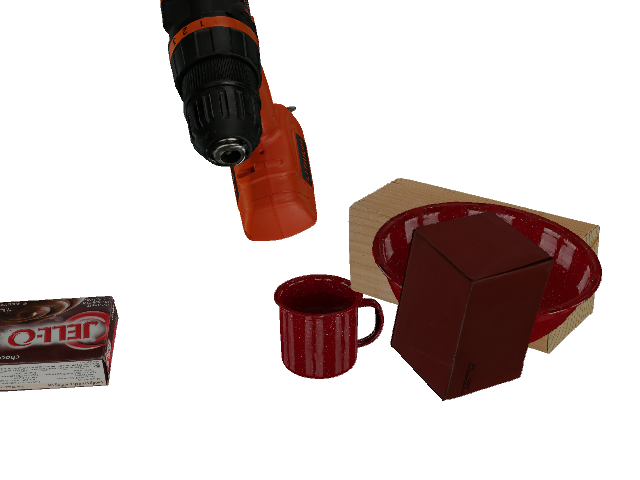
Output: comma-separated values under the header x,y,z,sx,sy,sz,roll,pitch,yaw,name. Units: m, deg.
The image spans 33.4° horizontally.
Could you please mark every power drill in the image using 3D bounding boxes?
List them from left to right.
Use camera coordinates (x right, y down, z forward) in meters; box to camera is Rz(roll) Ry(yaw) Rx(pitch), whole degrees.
x,y,z,sx,sy,sz,roll,pitch,yaw,name
-0.048,-0.080,0.675,0.057,0.184,0.187,-12,-35,4,power drill

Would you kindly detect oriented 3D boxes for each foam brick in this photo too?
x,y,z,sx,sy,sz,roll,pitch,yaw,name
0.075,0.033,0.544,0.052,0.078,0.051,-12,38,-28,foam brick

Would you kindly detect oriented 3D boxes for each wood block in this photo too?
x,y,z,sx,sy,sz,roll,pitch,yaw,name
0.134,0.016,0.966,0.206,0.090,0.090,17,31,35,wood block

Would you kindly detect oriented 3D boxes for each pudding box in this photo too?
x,y,z,sx,sy,sz,roll,pitch,yaw,name
-0.243,0.092,0.959,0.113,0.039,0.090,-5,33,-2,pudding box

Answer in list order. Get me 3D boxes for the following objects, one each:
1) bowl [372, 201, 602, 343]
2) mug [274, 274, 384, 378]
x,y,z,sx,sy,sz,roll,pitch,yaw,name
0.116,0.032,0.767,0.162,0.055,0.162,2,29,-1,bowl
0.010,0.091,1.130,0.117,0.081,0.093,-7,26,-12,mug
